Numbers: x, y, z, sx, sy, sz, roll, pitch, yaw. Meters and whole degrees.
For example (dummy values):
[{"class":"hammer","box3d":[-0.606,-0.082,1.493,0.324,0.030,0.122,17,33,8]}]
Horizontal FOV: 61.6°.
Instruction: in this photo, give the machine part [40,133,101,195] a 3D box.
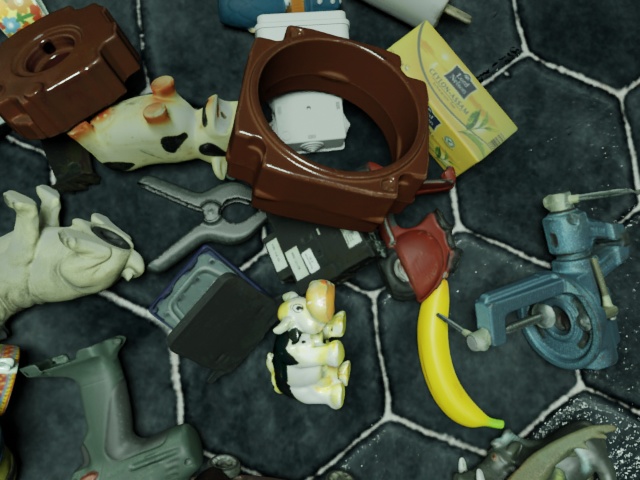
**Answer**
[{"class":"machine part","box3d":[-0.309,-0.127,0.657,0.084,0.039,0.139,-12,84,-10]}]

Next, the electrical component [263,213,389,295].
[{"class":"electrical component","box3d":[-0.001,-0.002,0.631,0.134,0.058,0.115,-29,73,25]}]

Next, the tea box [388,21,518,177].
[{"class":"tea box","box3d":[0.148,-0.166,0.661,0.068,0.098,0.169,-38,86,-7]}]

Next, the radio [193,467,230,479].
[{"class":"radio","box3d":[-0.158,0.368,0.574,0.229,0.073,0.131,-44,89,10]}]

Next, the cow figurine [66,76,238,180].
[{"class":"cow figurine","box3d":[-0.173,-0.122,0.631,0.195,0.127,0.085,-7,59,11]}]

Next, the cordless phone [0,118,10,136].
[{"class":"cordless phone","box3d":[-0.441,-0.170,0.579,0.146,0.184,0.089,41,88,0]}]

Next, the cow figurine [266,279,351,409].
[{"class":"cow figurine","box3d":[-0.018,0.113,0.605,0.098,0.068,0.167,1,123,13]}]

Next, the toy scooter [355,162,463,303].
[{"class":"toy scooter","box3d":[0.120,-0.022,0.656,0.135,0.075,0.184,-22,82,-2]}]

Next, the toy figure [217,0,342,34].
[{"class":"toy figure","box3d":[-0.052,-0.300,0.680,0.154,0.064,0.058,-5,47,-9]}]

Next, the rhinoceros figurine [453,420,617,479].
[{"class":"rhinoceros figurine","box3d":[0.253,0.276,0.636,0.190,0.073,0.112,-18,87,-6]}]

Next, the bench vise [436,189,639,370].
[{"class":"bench vise","box3d":[0.265,0.060,0.625,0.241,0.129,0.223,-15,105,-23]}]

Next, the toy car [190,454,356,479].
[{"class":"toy car","box3d":[-0.051,0.303,0.623,0.202,0.053,0.089,9,102,0]}]

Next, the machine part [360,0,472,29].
[{"class":"machine part","box3d":[0.084,-0.332,0.682,0.243,0.079,0.079,27,83,-2]}]

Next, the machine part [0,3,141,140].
[{"class":"machine part","box3d":[-0.295,-0.197,0.609,0.179,0.056,0.179,-9,54,12]}]

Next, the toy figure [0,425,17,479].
[{"class":"toy figure","box3d":[-0.364,0.226,0.552,0.089,0.180,0.082,30,44,-3]}]

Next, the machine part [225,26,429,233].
[{"class":"machine part","box3d":[0.011,-0.120,0.567,0.201,0.087,0.201,11,61,-9]}]

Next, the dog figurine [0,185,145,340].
[{"class":"dog figurine","box3d":[-0.319,0.055,0.619,0.172,0.121,0.190,32,98,3]}]

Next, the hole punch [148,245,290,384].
[{"class":"hole punch","box3d":[-0.121,0.082,0.627,0.142,0.092,0.115,-50,134,-5]}]

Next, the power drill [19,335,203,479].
[{"class":"power drill","box3d":[-0.263,0.224,0.604,0.232,0.086,0.207,-21,82,0]}]

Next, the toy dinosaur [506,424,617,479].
[{"class":"toy dinosaur","box3d":[0.163,0.388,0.580,0.199,0.105,0.470,19,101,-3]}]
